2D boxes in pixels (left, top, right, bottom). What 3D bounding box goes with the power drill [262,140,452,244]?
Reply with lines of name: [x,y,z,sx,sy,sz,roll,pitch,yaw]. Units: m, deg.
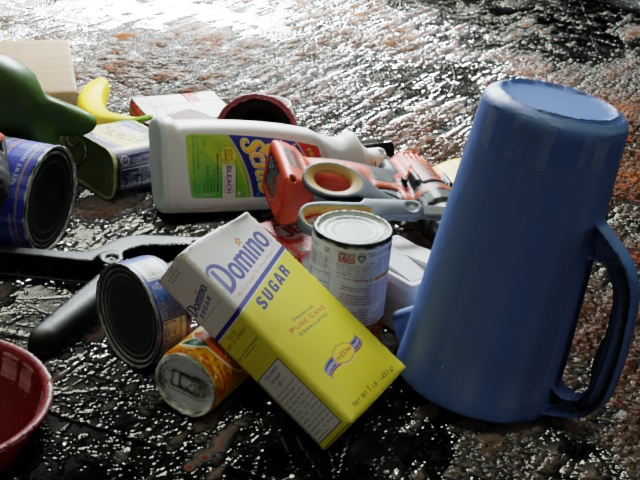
power drill: [0.045,-0.041,1.042,0.187,0.057,0.184,6,24,-18]

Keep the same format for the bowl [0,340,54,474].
bowl: [-0.260,0.126,0.713,0.162,0.055,0.162,4,27,-2]

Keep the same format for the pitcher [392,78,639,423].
pitcher: [0.156,0.011,0.808,0.149,0.243,0.145,7,24,-11]

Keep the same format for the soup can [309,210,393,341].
soup can: [0.023,0.034,0.894,0.068,0.102,0.068,4,26,-2]

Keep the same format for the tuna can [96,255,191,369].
tuna can: [-0.139,0.056,0.841,0.033,0.086,0.086,-17,34,-41]

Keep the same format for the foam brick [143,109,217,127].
foam brick: [-0.156,-0.111,1.208,0.051,0.053,0.078,23,32,32]

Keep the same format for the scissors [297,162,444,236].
scissors: [0.069,-0.040,0.977,0.201,0.016,0.096,-8,53,-20]

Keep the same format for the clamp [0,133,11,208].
clamp: [-0.327,-0.021,0.923,0.120,0.039,0.171,9,70,12]

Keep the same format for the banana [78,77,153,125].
banana: [-0.260,-0.153,1.285,0.069,0.037,0.198,-19,30,-21]

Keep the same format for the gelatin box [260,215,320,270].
gelatin box: [-0.007,0.001,1.034,0.089,0.030,0.073,-13,32,-34]

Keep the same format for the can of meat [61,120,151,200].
can of meat: [-0.217,-0.091,1.153,0.083,0.057,0.102,-18,35,-41]

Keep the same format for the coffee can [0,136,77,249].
coffee can: [-0.315,-0.050,1.003,0.140,0.103,0.102,11,27,11]

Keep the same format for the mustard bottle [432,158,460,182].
mustard bottle: [0.181,-0.023,1.085,0.096,0.058,0.192,-4,27,-16]

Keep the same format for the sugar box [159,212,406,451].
sugar box: [-0.027,0.064,0.803,0.176,0.048,0.093,46,37,6]

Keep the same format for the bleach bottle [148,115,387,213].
bleach bottle: [-0.049,-0.084,1.118,0.250,0.102,0.068,-5,7,-21]

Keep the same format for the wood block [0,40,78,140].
wood block: [-0.383,-0.162,1.199,0.205,0.091,0.090,-4,55,-19]

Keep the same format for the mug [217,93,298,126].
mug: [-0.060,-0.113,1.195,0.117,0.093,0.081,41,9,-7]

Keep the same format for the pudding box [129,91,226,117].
pudding box: [-0.165,-0.146,1.293,0.113,0.039,0.090,-9,31,-23]

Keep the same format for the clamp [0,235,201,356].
clamp: [-0.193,0.028,0.941,0.209,0.036,0.165,-17,36,-35]
